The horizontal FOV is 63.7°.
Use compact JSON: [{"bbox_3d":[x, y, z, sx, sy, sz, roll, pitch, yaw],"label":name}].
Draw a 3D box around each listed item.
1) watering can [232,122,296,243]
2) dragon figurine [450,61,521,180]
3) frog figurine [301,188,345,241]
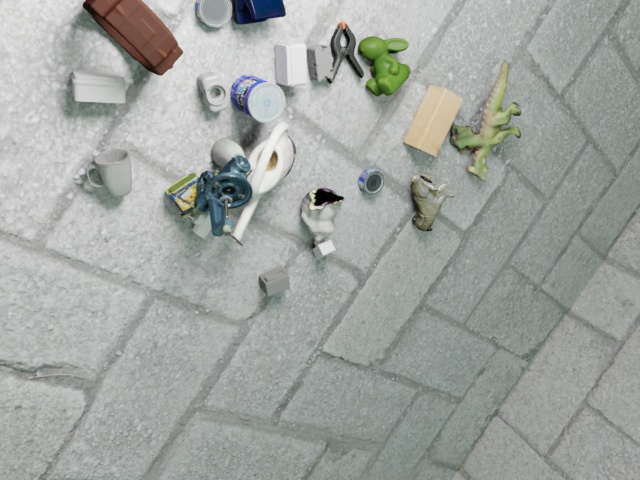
[{"bbox_3d":[-0.156,-0.171,1.427,0.104,0.342,0.228,25,20,1],"label":"watering can"},{"bbox_3d":[0.574,-0.403,1.828,0.244,0.402,0.124,-24,31,-10],"label":"dragon figurine"},{"bbox_3d":[0.005,-0.082,1.633,0.139,0.155,0.124,-33,58,-29],"label":"frog figurine"}]
